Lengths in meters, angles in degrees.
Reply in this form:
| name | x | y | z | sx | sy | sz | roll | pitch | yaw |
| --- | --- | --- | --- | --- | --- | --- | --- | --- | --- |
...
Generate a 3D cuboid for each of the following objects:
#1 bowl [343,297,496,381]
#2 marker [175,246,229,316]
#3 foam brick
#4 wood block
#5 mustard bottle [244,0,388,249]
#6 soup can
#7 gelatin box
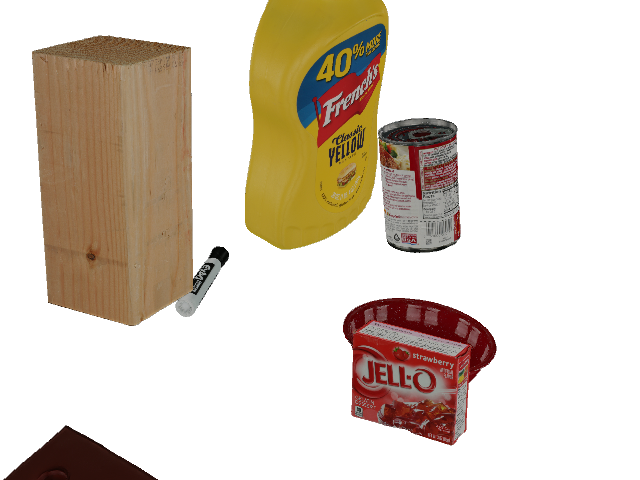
| name | x | y | z | sx | sy | sz | roll | pitch | yaw |
| --- | --- | --- | --- | --- | --- | --- | --- | --- | --- |
| bowl | 0.101 | 0.121 | 1.126 | 0.162 | 0.055 | 0.162 | 5 | 24 | -3 |
| marker | -0.113 | 0.037 | 1.039 | 0.020 | 0.020 | 0.121 | 0 | 25 | 13 |
| foam brick | -0.094 | 0.127 | 0.450 | 0.078 | 0.051 | 0.052 | 22 | 45 | 28 |
| wood block | -0.162 | -0.050 | 0.848 | 0.091 | 0.206 | 0.090 | 12 | 23 | 24 |
| mustard bottle | 0.000 | -0.092 | 0.618 | 0.058 | 0.192 | 0.096 | 31 | 46 | 30 |
| soup can | 0.088 | -0.048 | 0.931 | 0.068 | 0.102 | 0.068 | -5 | 23 | 2 |
| gelatin box | 0.067 | 0.106 | 0.804 | 0.089 | 0.073 | 0.030 | 12 | 23 | 28 |
